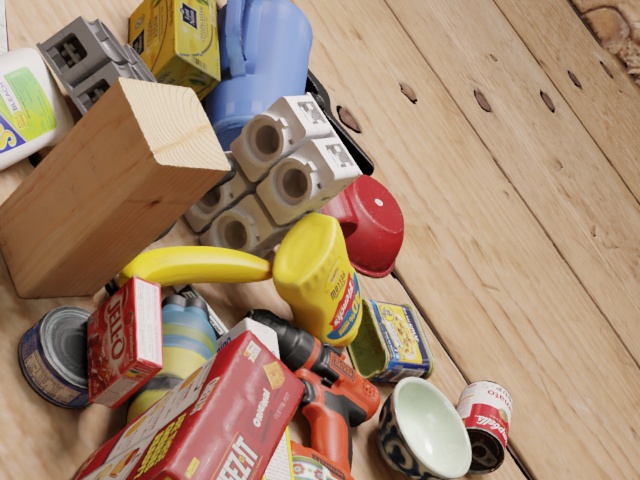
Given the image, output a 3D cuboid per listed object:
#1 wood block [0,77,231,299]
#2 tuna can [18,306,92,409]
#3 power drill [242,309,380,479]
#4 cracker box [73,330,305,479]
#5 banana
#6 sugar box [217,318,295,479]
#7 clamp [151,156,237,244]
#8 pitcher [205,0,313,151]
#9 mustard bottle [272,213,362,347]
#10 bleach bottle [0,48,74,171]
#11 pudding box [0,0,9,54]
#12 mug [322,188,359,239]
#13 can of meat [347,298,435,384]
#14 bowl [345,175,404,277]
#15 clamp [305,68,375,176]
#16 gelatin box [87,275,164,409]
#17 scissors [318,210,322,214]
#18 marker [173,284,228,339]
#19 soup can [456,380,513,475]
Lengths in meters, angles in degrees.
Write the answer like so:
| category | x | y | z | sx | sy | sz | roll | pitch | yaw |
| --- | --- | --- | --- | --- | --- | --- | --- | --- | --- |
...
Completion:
| category | x | y | z | sx | sy | sz | roll | pitch | yaw |
| --- | --- | --- | --- | --- | --- | --- | --- | --- | --- |
| wood block | -0.187 | -0.040 | 0.934 | 0.090 | 0.206 | 0.090 | 1 | 57 | -53 |
| tuna can | -0.213 | 0.100 | 0.920 | 0.086 | 0.034 | 0.086 | 33 | 35 | -27 |
| power drill | -0.014 | 0.173 | 1.079 | 0.184 | 0.057 | 0.187 | 37 | 33 | -21 |
| cracker box | -0.120 | 0.182 | 0.777 | 0.072 | 0.214 | 0.164 | 45 | 31 | -10 |
| banana | -0.130 | 0.032 | 1.049 | 0.070 | 0.037 | 0.197 | 34 | 25 | 30 |
| sugar box | -0.073 | 0.168 | 0.972 | 0.048 | 0.093 | 0.176 | 29 | 38 | -33 |
| clamp | -0.158 | -0.038 | 1.074 | 0.171 | 0.120 | 0.039 | -68 | 142 | -50 |
| pitcher | -0.082 | -0.192 | 1.306 | 0.149 | 0.145 | 0.242 | 25 | 41 | -22 |
| mustard bottle | 0.006 | 0.062 | 1.162 | 0.096 | 0.058 | 0.191 | -63 | 152 | -27 |
| bleach bottle | -0.324 | -0.085 | 0.940 | 0.250 | 0.068 | 0.102 | -50 | 124 | -53 |
| pudding box | -0.357 | -0.210 | 1.060 | 0.089 | 0.039 | 0.113 | 22 | 44 | -42 |
| mug | -0.014 | -0.037 | 1.286 | 0.117 | 0.093 | 0.081 | -13 | 69 | -23 |
| can of meat | 0.078 | 0.120 | 1.256 | 0.083 | 0.058 | 0.102 | 13 | 48 | -44 |
| bowl | 0.059 | -0.033 | 1.397 | 0.162 | 0.055 | 0.162 | 33 | 34 | -27 |
| clamp | -0.019 | -0.180 | 1.468 | 0.164 | 0.036 | 0.210 | 7 | 50 | -51 |
| gelatin box | -0.164 | 0.085 | 0.892 | 0.030 | 0.073 | 0.089 | 24 | 40 | -35 |
| scissors | -0.008 | 0.001 | 1.205 | 0.096 | 0.016 | 0.202 | -57 | 144 | -40 |
| marker | -0.127 | 0.064 | 1.086 | 0.121 | 0.020 | 0.020 | 52 | 31 | 3 |
| soup can | 0.194 | 0.225 | 1.287 | 0.068 | 0.069 | 0.102 | 45 | 30 | -9 |
